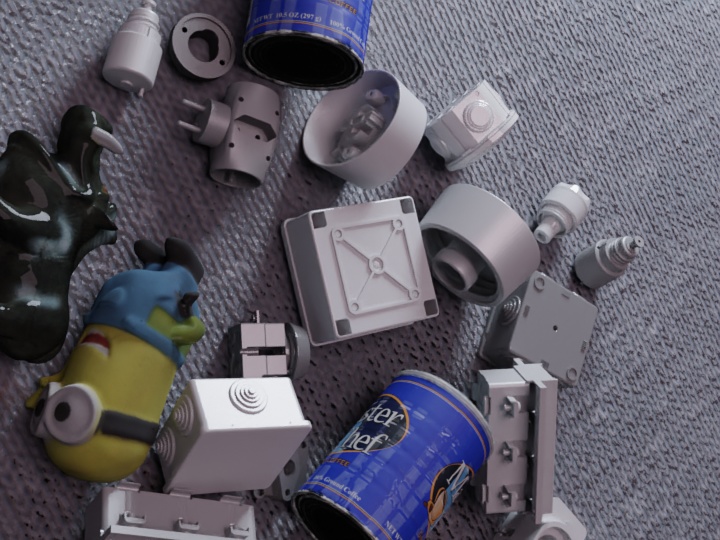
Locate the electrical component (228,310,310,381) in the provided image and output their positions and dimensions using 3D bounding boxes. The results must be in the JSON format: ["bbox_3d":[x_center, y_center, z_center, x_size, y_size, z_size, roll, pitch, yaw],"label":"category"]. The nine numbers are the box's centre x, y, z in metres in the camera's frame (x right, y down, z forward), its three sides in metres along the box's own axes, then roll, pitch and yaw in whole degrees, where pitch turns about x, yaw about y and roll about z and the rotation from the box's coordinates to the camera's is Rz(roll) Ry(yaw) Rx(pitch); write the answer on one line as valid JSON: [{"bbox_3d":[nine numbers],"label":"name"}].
[{"bbox_3d":[-0.073,0.066,0.856,0.055,0.048,0.066,0,80,-24],"label":"electrical component"}]

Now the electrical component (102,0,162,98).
[{"bbox_3d":[-0.175,-0.176,0.843,0.040,0.040,0.078,20,70,-27],"label":"electrical component"}]

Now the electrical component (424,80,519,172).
[{"bbox_3d":[0.100,-0.131,0.980,0.051,0.080,0.080,50,60,-8],"label":"electrical component"}]

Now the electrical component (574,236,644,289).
[{"bbox_3d":[0.245,-0.012,1.049,0.040,0.078,0.040,16,58,-27],"label":"electrical component"}]

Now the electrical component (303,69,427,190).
[{"bbox_3d":[0.006,-0.119,0.912,0.064,0.099,0.099,33,65,-29],"label":"electrical component"}]

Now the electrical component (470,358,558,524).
[{"bbox_3d":[0.132,0.147,0.930,0.063,0.078,0.121,-2,103,-8],"label":"electrical component"}]

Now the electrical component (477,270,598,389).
[{"bbox_3d":[0.168,0.057,1.001,0.100,0.048,0.099,29,68,-22],"label":"electrical component"}]

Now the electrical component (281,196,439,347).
[{"bbox_3d":[0.000,0.000,0.906,0.109,0.056,0.108,-11,86,-33],"label":"electrical component"}]

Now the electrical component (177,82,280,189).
[{"bbox_3d":[-0.110,-0.114,0.869,0.079,0.043,0.077,18,72,-27],"label":"electrical component"}]

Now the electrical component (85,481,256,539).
[{"bbox_3d":[-0.135,0.196,0.775,0.121,0.078,0.063,15,47,-29],"label":"electrical component"}]

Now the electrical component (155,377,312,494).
[{"bbox_3d":[-0.097,0.122,0.799,0.100,0.099,0.048,3,48,-33],"label":"electrical component"}]

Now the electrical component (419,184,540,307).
[{"bbox_3d":[0.096,-0.015,0.940,0.108,0.108,0.060,49,66,-14],"label":"electrical component"}]

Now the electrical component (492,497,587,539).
[{"bbox_3d":[0.154,0.249,0.951,0.050,0.056,0.089,49,60,-14],"label":"electrical component"}]

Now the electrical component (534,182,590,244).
[{"bbox_3d":[0.192,-0.052,1.041,0.043,0.043,0.062,49,61,-14],"label":"electrical component"}]
